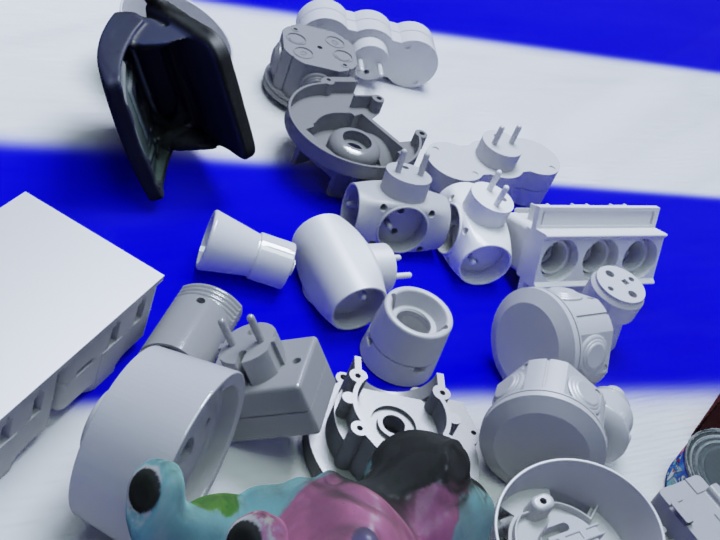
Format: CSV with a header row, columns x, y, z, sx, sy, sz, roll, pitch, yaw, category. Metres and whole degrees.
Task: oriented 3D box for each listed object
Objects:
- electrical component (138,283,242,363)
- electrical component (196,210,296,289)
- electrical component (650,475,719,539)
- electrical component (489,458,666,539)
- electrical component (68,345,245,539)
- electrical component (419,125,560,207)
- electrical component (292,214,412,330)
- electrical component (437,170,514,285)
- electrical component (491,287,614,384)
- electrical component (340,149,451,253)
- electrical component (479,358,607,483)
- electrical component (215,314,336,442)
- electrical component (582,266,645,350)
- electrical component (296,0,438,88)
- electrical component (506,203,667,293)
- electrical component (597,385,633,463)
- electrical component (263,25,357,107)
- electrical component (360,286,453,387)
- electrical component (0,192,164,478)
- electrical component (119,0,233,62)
x,y,z,sx,sy,sz,roll,pitch,yaw,category
-0.106,0.038,0.685,0.043,0.043,0.081,24,39,1,electrical component
-0.078,-0.011,0.759,0.065,0.044,0.044,19,39,-14,electrical component
0.219,0.191,0.654,0.079,0.063,0.121,-10,49,-35,electrical component
0.122,0.165,0.634,0.099,0.064,0.099,14,40,-12,electrical component
-0.113,0.092,0.573,0.060,0.108,0.108,23,38,9,electrical component
0.116,-0.094,0.923,0.138,0.073,0.052,-7,48,-32,electrical component
0.000,0.000,0.780,0.079,0.044,0.077,-4,46,-30,electrical component
0.096,-0.043,0.849,0.044,0.079,0.077,9,41,-23,electrical component
0.136,0.051,0.763,0.051,0.080,0.080,-5,46,-37,electrical component
0.033,-0.057,0.835,0.077,0.079,0.044,6,30,-20,electrical component
0.120,0.102,0.696,0.080,0.080,0.051,25,34,2,electrical component
-0.061,0.057,0.641,0.066,0.076,0.047,-8,34,20,electrical component
0.189,0.030,0.831,0.045,0.055,0.045,14,39,-12,electrical component
0.008,-0.205,1.014,0.138,0.052,0.073,11,40,-15,electrical component
0.178,-0.019,0.873,0.121,0.078,0.063,-2,23,-28,electrical component
0.169,0.102,0.749,0.048,0.048,0.062,33,32,12,electrical component
-0.043,-0.177,0.958,0.080,0.051,0.080,14,39,-12,electrical component
0.033,0.045,0.743,0.055,0.047,0.055,14,40,-12,electrical component
-0.213,0.044,0.612,0.105,0.060,0.186,30,39,9,electrical component
-0.156,-0.183,0.898,0.099,0.064,0.099,14,40,-12,electrical component
